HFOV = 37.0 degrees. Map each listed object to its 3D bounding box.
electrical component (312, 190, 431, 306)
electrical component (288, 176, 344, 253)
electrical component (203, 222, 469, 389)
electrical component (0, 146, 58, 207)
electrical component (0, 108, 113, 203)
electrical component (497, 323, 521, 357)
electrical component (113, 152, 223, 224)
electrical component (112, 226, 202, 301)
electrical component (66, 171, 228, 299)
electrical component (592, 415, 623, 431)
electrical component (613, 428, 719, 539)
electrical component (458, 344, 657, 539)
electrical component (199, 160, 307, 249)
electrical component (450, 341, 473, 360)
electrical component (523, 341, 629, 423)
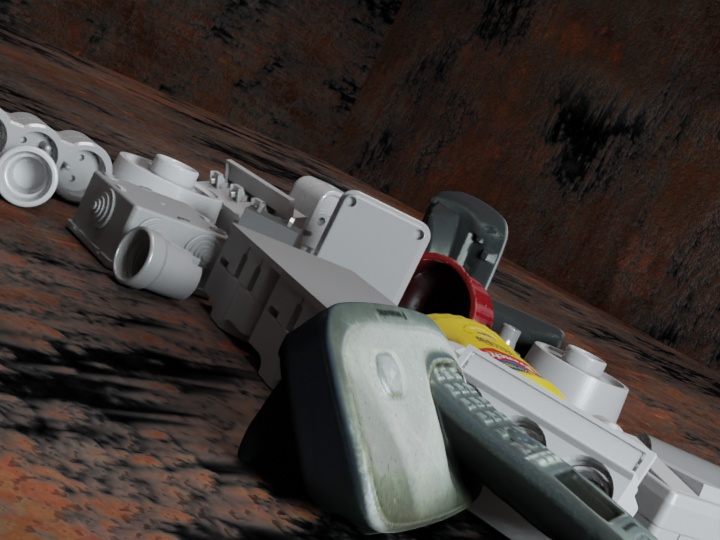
[{"bbox_3d":[0.000,0.000,0.862,0.078,0.113,0.057,26,4,0],"label":"electrical component"},{"bbox_3d":[-0.050,-0.039,1.041,0.054,0.095,0.059,20,9,-42],"label":"electrical component"},{"bbox_3d":[-0.022,0.040,0.700,0.105,0.060,0.186,22,8,-30],"label":"electrical component"},{"bbox_3d":[-0.246,-0.071,0.801,0.044,0.044,0.065,24,2,-15],"label":"electrical component"},{"bbox_3d":[-0.275,-0.102,0.870,0.138,0.052,0.074,20,9,-39],"label":"electrical component"},{"bbox_3d":[0.118,0.077,0.929,0.043,0.062,0.043,26,6,-3],"label":"electrical component"},{"bbox_3d":[-0.172,-0.066,0.942,0.108,0.060,0.108,26,7,-3],"label":"electrical component"},{"bbox_3d":[-0.133,-0.003,0.709,0.046,0.040,0.040,27,4,-45],"label":"electrical component"},{"bbox_3d":[-0.151,-0.027,0.778,0.100,0.048,0.100,20,9,-40],"label":"electrical component"},{"bbox_3d":[0.193,0.135,0.886,0.035,0.035,0.061,24,4,-14],"label":"electrical component"},{"bbox_3d":[0.170,0.139,0.659,0.062,0.061,0.096,22,8,-32],"label":"electrical component"},{"bbox_3d":[0.089,0.106,0.591,0.121,0.078,0.063,30,-14,30],"label":"electrical component"},{"bbox_3d":[-0.110,-0.047,1.008,0.063,0.078,0.121,-7,26,-35],"label":"electrical component"},{"bbox_3d":[0.055,0.076,0.730,0.057,0.058,0.078,24,6,-44],"label":"electrical component"},{"bbox_3d":[0.203,0.106,1.025,0.108,0.060,0.108,26,7,-3],"label":"electrical component"}]
